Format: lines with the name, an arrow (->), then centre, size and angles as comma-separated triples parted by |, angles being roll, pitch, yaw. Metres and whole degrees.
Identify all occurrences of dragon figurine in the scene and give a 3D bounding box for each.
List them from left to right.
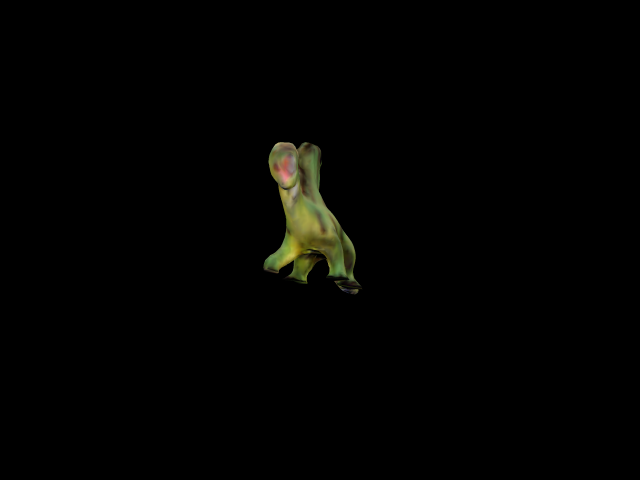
dragon figurine -> 0.003, -0.043, 0.850 | 0.122, 0.245, 0.406 | -4, -12, 15
